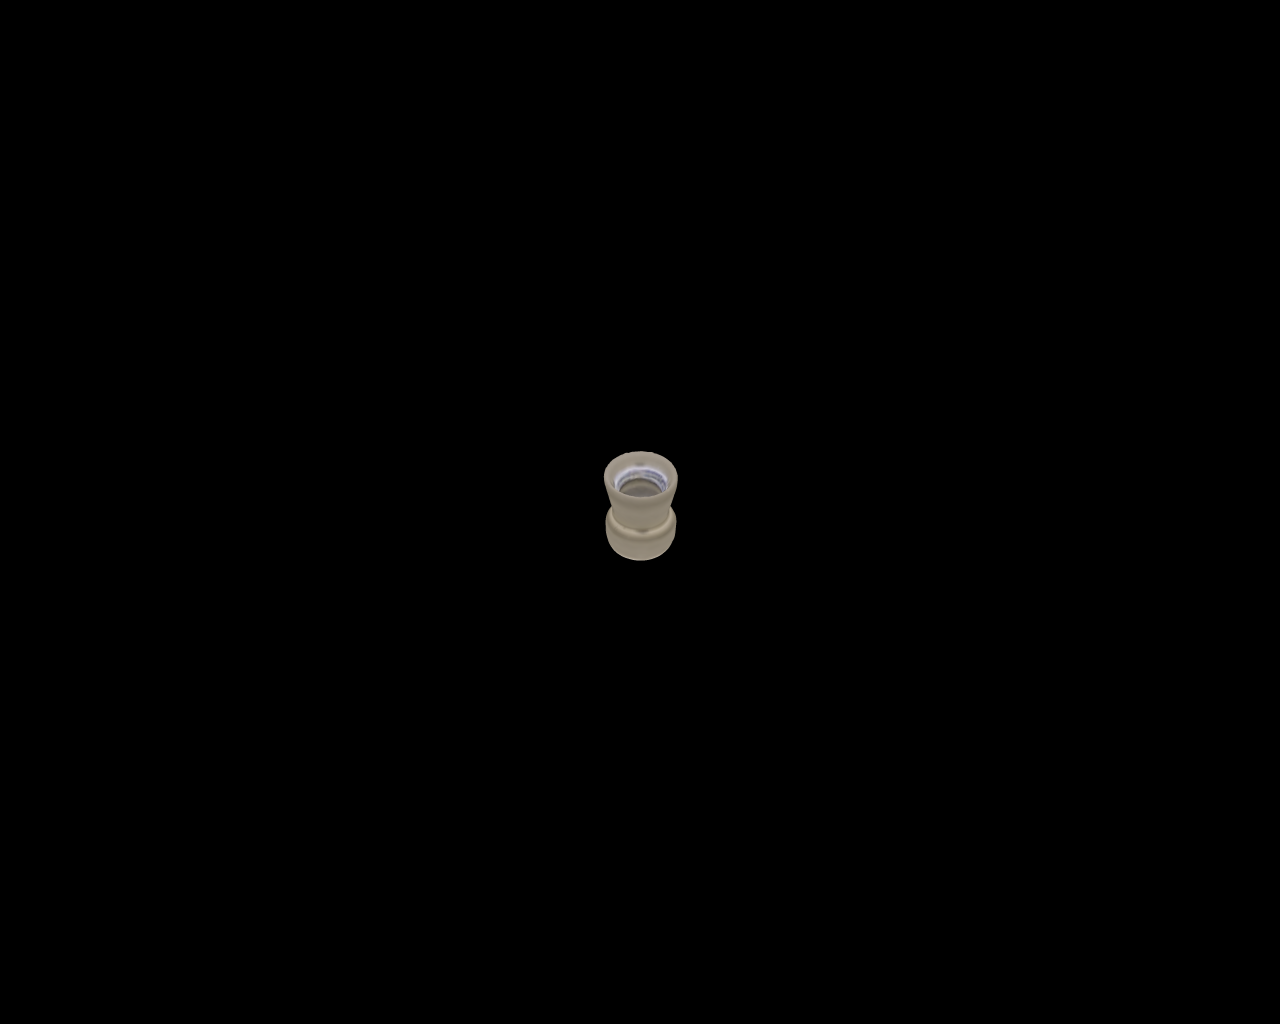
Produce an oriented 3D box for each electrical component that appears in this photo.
[{"bbox_3d":[0.001,-0.003,0.650,0.045,0.055,0.045,0,43,0],"label":"electrical component"}]
